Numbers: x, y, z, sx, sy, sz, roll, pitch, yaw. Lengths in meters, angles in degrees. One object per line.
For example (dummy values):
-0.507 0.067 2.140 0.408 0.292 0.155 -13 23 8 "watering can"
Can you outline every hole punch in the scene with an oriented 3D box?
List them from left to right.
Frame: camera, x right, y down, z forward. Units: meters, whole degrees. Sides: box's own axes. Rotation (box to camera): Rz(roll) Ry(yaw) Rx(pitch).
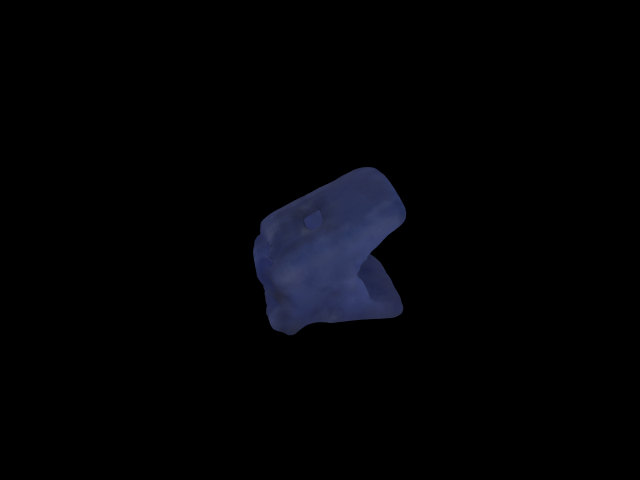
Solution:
0.004 0.001 0.400 0.101 0.091 0.108 -4 24 -9 "hole punch"
